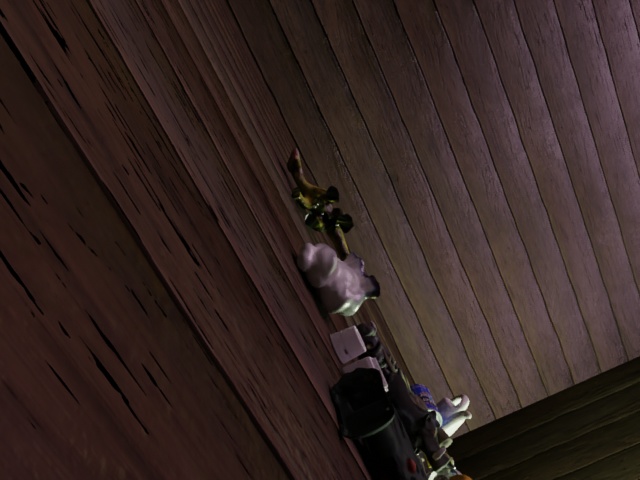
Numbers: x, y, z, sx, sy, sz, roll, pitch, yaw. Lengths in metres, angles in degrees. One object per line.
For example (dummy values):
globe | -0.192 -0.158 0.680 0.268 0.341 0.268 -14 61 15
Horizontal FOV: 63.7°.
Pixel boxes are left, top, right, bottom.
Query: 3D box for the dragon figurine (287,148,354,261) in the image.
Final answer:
dragon figurine | 0.005 -0.076 1.512 0.407 0.122 0.244 65 -4 -11

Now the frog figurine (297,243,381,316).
frog figurine | 0.015 0.074 0.971 0.159 0.120 0.140 12 51 -37

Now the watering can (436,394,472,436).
watering can | 0.435 0.630 1.793 0.105 0.224 0.345 46 2 13
